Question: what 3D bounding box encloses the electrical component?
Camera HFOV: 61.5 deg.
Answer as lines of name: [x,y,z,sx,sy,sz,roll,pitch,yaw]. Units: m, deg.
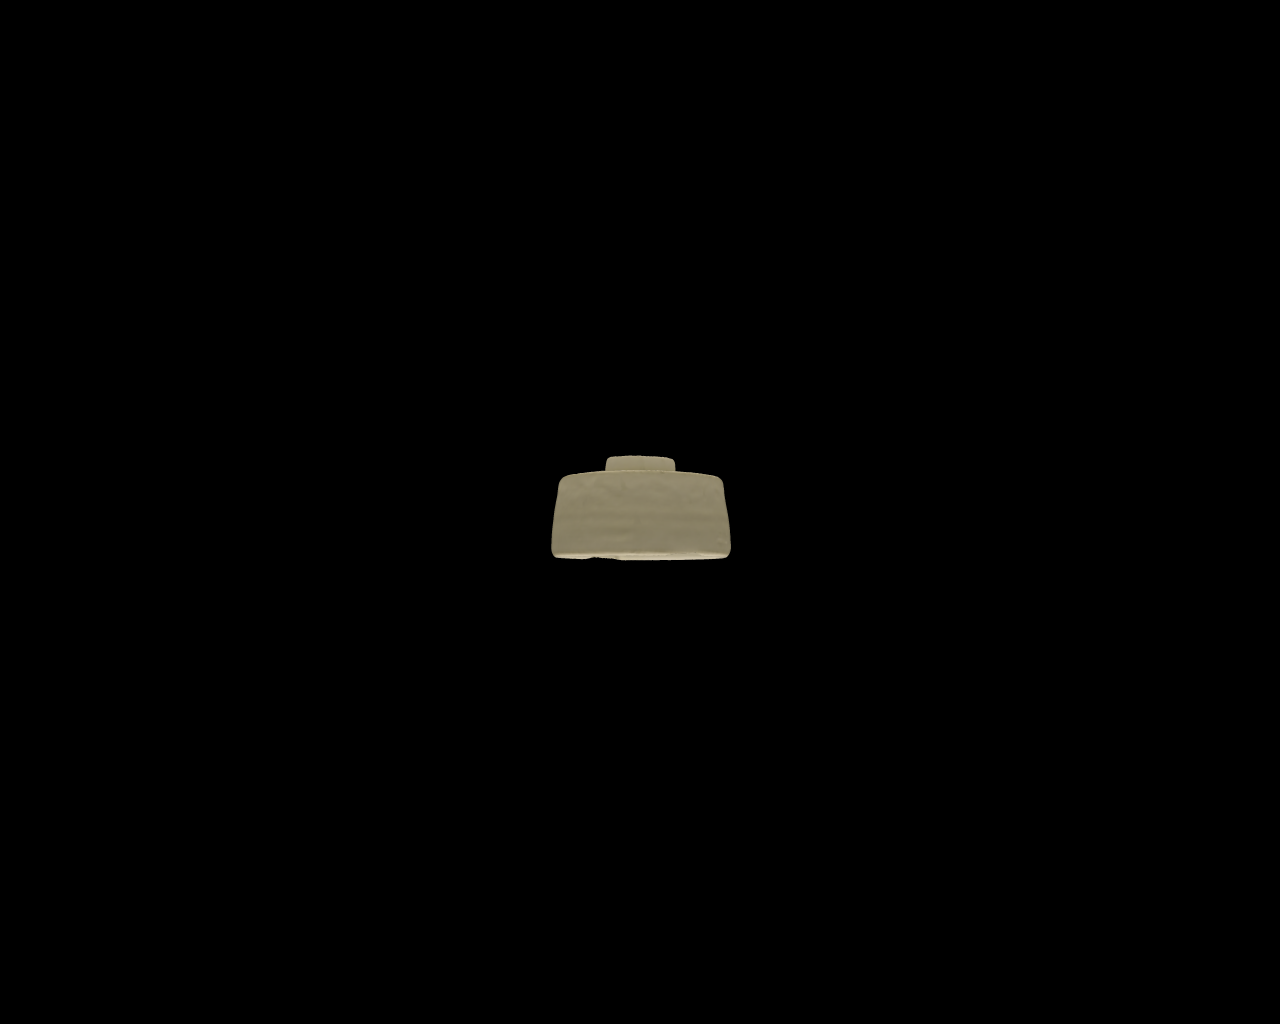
electrical component: [0.001,-0.003,0.650,0.108,0.060,0.108,0,-4,0]
